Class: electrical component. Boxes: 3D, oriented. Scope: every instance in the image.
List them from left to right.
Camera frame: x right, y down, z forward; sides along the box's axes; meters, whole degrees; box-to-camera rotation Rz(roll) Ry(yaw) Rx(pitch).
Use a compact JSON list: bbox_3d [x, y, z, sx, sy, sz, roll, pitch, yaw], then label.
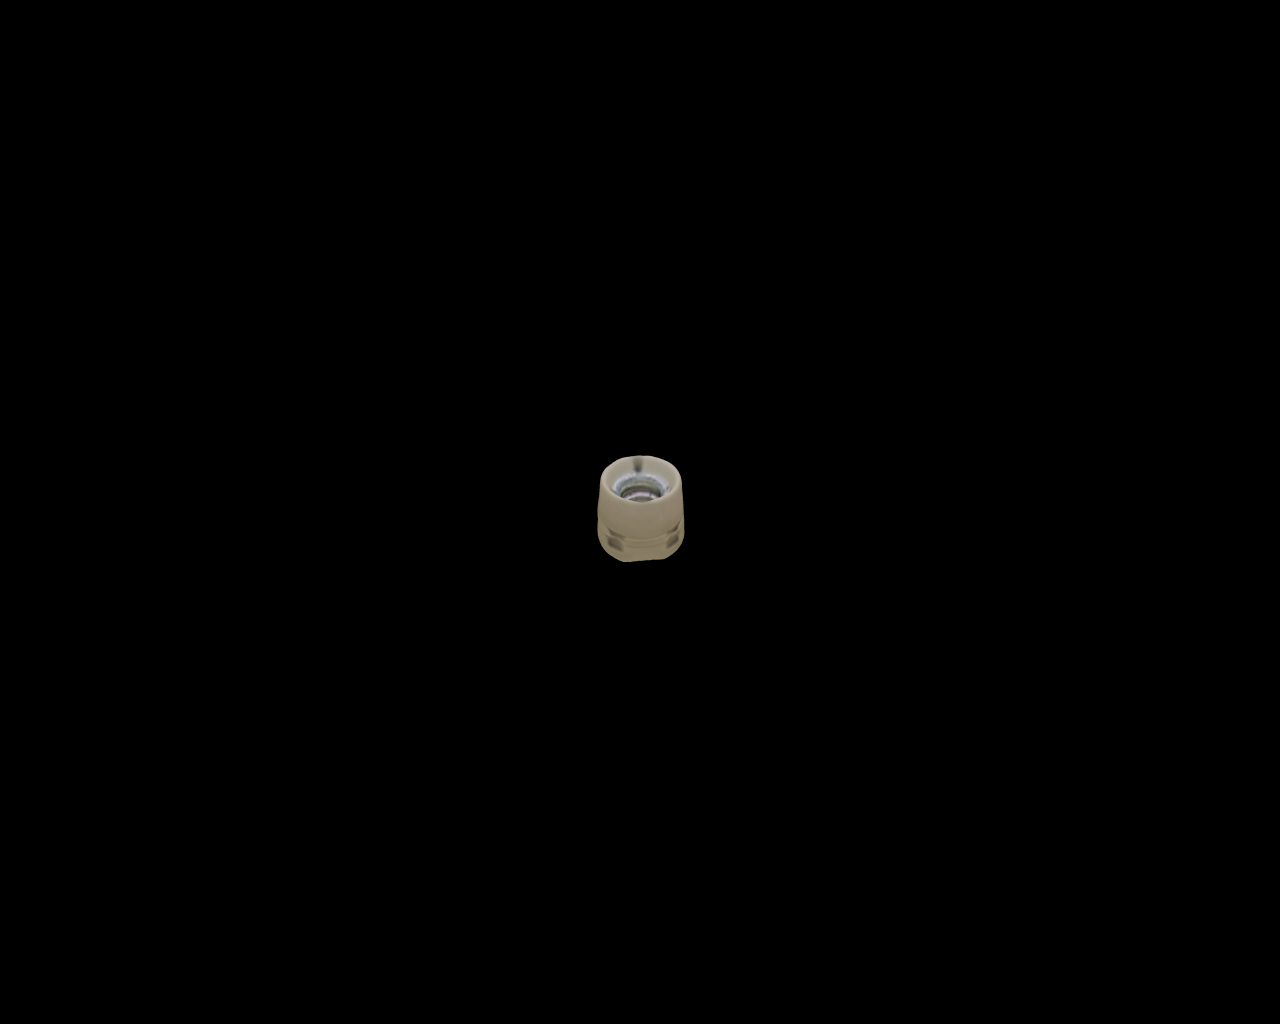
[{"bbox_3d":[0.001,-0.003,0.650,0.055,0.047,0.055,0,40,0],"label":"electrical component"}]
